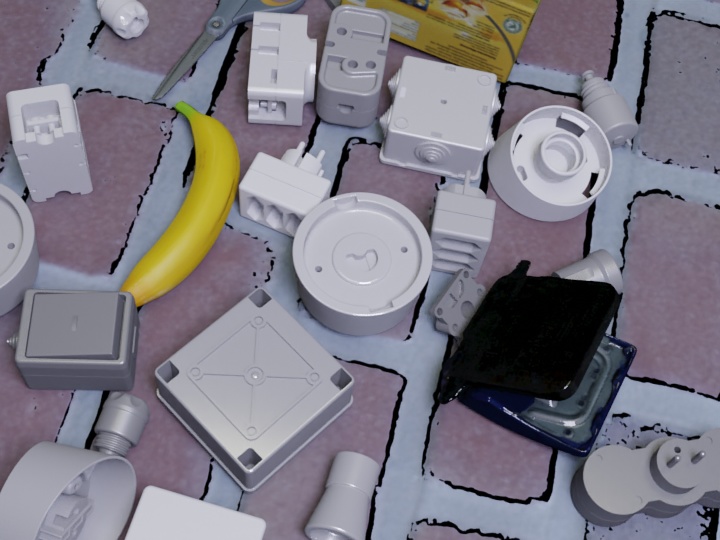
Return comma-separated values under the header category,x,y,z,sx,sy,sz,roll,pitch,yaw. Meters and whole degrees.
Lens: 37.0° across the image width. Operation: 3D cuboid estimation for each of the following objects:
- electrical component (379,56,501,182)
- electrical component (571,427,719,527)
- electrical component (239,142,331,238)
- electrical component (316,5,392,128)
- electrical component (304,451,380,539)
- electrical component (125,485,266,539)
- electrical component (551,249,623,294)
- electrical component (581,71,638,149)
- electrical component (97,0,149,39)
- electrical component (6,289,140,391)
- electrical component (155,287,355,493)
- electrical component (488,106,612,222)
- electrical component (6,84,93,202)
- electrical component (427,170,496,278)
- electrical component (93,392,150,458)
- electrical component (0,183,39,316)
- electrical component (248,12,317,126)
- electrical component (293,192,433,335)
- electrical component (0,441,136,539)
category,x,y,z,sx,sy,sz,roll,pitch,yaw
electrical component,0.069,-0.133,0.933,0.100,0.048,0.099,12,62,1
electrical component,0.230,0.147,0.787,0.138,0.073,0.052,-7,64,-9
electrical component,-0.054,-0.074,0.892,0.066,0.047,0.076,23,63,7
electrical component,-0.006,-0.175,0.942,0.054,0.059,0.095,10,62,0
electrical component,-0.010,0.165,0.776,0.044,0.044,0.065,17,58,4
electrical component,-0.119,0.207,0.739,0.100,0.048,0.099,16,62,3
electrical component,0.184,0.009,0.875,0.046,0.040,0.040,-21,66,-9
electrical component,0.217,-0.143,0.956,0.040,0.040,0.078,-13,64,-11
electrical component,-0.220,-0.237,0.969,0.035,0.035,0.061,-40,70,-22
electrical component,-0.217,0.051,0.804,0.096,0.061,0.061,2,62,-4
electrical component,-0.078,0.088,0.800,0.109,0.056,0.109,-40,72,-22
electrical component,0.164,-0.091,0.925,0.099,0.064,0.099,2,75,-9
electrical component,-0.250,-0.105,0.866,0.050,0.089,0.055,-11,64,-11
electrical component,0.083,-0.045,0.878,0.047,0.065,0.076,11,62,1
electrical component,-0.178,0.122,0.786,0.035,0.035,0.061,17,65,4
electrical component,-0.301,-0.010,0.829,0.108,0.060,0.108,2,62,-4
electrical component,-0.067,-0.176,0.942,0.056,0.050,0.089,3,62,-4
electrical component,0.000,0.000,0.851,0.108,0.060,0.108,2,63,-4
electrical component,-0.203,0.166,0.728,0.064,0.099,0.099,16,62,10
